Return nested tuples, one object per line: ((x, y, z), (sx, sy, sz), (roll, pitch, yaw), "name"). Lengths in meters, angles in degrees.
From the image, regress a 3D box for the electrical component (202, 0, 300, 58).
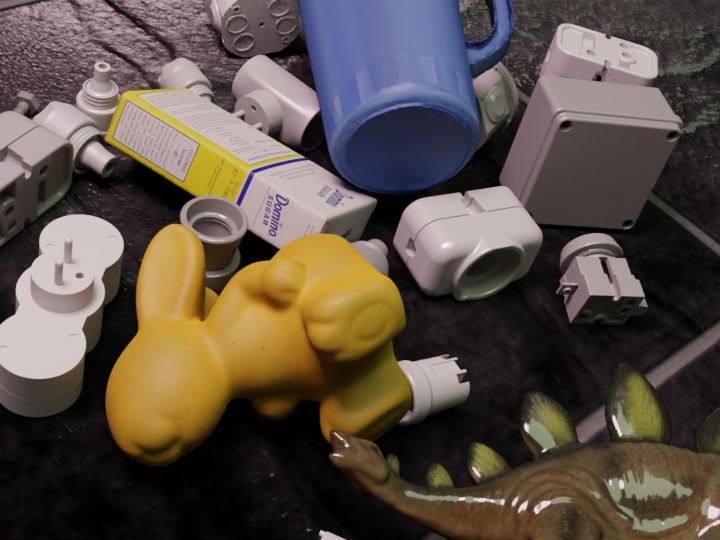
((-0.090, -0.225, 0.916), (0.080, 0.080, 0.051), (-6, 54, -24), "electrical component")

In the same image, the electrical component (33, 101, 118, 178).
((-0.202, -0.089, 0.768), (0.062, 0.043, 0.043), (34, 46, 14), "electrical component")

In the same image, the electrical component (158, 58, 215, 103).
((-0.131, -0.137, 0.846), (0.035, 0.035, 0.061), (-22, 59, -34), "electrical component")

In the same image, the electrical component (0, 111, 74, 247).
((-0.245, -0.061, 0.717), (0.059, 0.053, 0.095), (29, 44, 11), "electrical component")

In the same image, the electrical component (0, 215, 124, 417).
((-0.181, 0.013, 0.650), (0.052, 0.073, 0.138), (13, 44, -5), "electrical component")

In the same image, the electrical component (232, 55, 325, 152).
((-0.072, -0.126, 0.847), (0.077, 0.043, 0.079), (38, 47, 20), "electrical component")

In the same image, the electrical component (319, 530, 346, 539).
((-0.009, 0.184, 0.543), (0.061, 0.061, 0.096), (23, 44, 5), "electrical component")

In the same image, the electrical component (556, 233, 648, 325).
((0.175, 0.007, 0.796), (0.066, 0.048, 0.055), (2, 53, -16), "electrical component")

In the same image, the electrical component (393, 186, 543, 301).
((0.081, -0.018, 0.782), (0.095, 0.053, 0.059), (-10, 50, -27), "electrical component")

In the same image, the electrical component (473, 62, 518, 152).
((0.085, -0.139, 0.888), (0.080, 0.080, 0.051), (33, 51, 15), "electrical component")

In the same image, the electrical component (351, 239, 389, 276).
((0.000, 0.000, 0.745), (0.048, 0.048, 0.062), (27, 37, 10), "electrical component")

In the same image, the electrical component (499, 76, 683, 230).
((0.179, -0.090, 0.849), (0.109, 0.108, 0.056), (3, 43, -16), "electrical component")

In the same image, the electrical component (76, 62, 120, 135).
((-0.192, -0.125, 0.794), (0.035, 0.061, 0.035), (10, 44, -9), "electrical component")

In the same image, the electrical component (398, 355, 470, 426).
((0.041, 0.075, 0.687), (0.046, 0.040, 0.040), (-10, 50, -34), "electrical component")

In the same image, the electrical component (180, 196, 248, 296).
((-0.101, -0.015, 0.718), (0.045, 0.055, 0.045), (9, 44, -9), "electrical component")

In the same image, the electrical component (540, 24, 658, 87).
((0.215, -0.177, 0.982), (0.095, 0.059, 0.053), (17, 43, -1), "electrical component")
